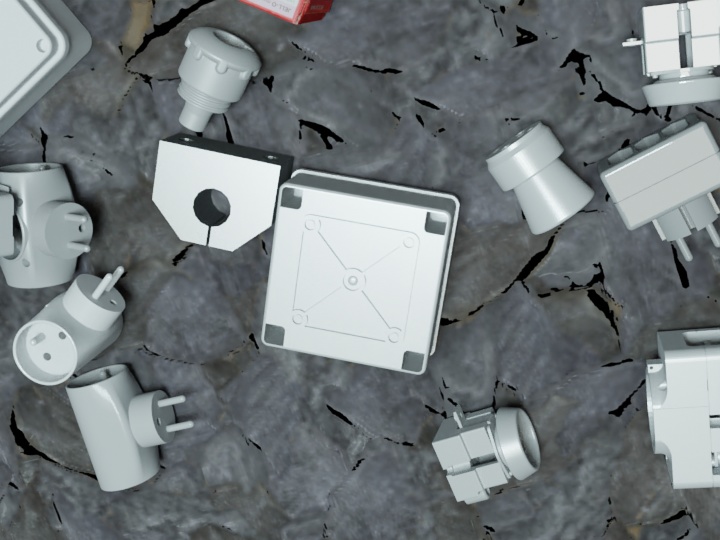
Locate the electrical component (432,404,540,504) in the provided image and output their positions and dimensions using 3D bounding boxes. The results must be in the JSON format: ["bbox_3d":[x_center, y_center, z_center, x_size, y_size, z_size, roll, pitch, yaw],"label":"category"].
[{"bbox_3d":[0.084,0.117,0.702,0.055,0.048,0.066,-20,101,22],"label":"electrical component"}]

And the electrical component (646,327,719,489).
[{"bbox_3d":[0.209,0.085,0.669,0.056,0.050,0.089,-5,103,11],"label":"electrical component"}]

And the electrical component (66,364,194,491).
[{"bbox_3d":[-0.153,0.105,0.740,0.079,0.043,0.077,-13,102,13],"label":"electrical component"}]

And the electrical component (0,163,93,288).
[{"bbox_3d":[-0.203,-0.028,0.704,0.079,0.044,0.077,10,108,38],"label":"electrical component"}]

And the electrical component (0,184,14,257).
[{"bbox_3d":[-0.281,-0.037,0.692,0.121,0.063,0.078,17,109,36],"label":"electrical component"}]

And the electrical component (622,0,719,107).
[{"bbox_3d":[0.186,-0.124,0.621,0.066,0.048,0.055,-5,96,11],"label":"electrical component"}]

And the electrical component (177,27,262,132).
[{"bbox_3d":[-0.094,-0.117,0.672,0.048,0.048,0.062,30,114,1],"label":"electrical component"}]

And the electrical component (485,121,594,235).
[{"bbox_3d":[0.108,-0.056,0.652,0.045,0.045,0.055,-34,96,16],"label":"electrical component"}]

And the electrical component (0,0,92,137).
[{"bbox_3d":[-0.240,-0.136,0.684,0.113,0.057,0.078,-39,95,17],"label":"electrical component"}]

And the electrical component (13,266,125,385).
[{"bbox_3d":[-0.181,0.030,0.707,0.043,0.077,0.079,39,107,-1],"label":"electrical component"}]

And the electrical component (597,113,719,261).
[{"bbox_3d":[0.189,-0.043,0.640,0.066,0.047,0.076,-27,98,15],"label":"electrical component"}]

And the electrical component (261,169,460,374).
[{"bbox_3d":[0.000,0.000,0.679,0.109,0.056,0.108,10,106,7],"label":"electrical component"}]
